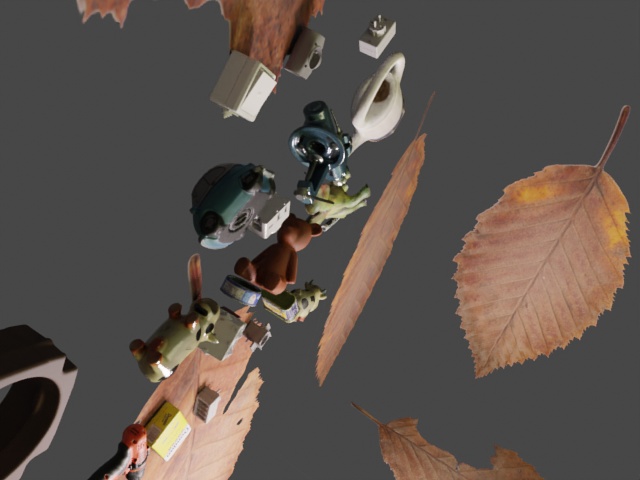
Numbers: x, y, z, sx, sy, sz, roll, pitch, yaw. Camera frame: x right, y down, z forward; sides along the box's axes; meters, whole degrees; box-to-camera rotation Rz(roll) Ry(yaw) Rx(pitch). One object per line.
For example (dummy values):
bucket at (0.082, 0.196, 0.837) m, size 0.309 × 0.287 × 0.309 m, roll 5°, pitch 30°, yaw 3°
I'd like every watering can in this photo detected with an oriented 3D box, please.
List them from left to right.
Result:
watering can at (0.121, -0.299, 1.289) m, size 0.346 × 0.104 × 0.224 m, roll -61°, pitch 164°, yaw 5°

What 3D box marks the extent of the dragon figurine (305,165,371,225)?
dragon figurine at (0.004, -0.070, 1.382) m, size 0.245 × 0.123 × 0.403 m, roll -37°, pitch 167°, yaw -15°
